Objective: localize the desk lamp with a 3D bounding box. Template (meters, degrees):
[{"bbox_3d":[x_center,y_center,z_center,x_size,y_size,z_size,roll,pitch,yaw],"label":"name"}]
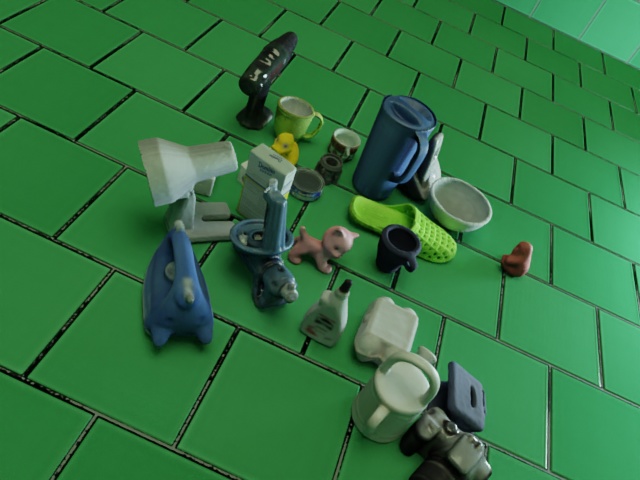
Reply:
[{"bbox_3d":[-0.247,-0.100,1.087,0.204,0.213,0.117,-5,51,-27],"label":"desk lamp"}]

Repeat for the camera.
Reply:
[{"bbox_3d":[0.192,0.363,0.930,0.137,0.100,0.143,-28,65,-40],"label":"camera"}]

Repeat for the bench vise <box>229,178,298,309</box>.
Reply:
[{"bbox_3d":[-0.079,0.007,1.057,0.207,0.219,0.122,44,47,19],"label":"bench vise"}]

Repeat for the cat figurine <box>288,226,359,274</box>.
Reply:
[{"bbox_3d":[0.011,0.004,1.173,0.128,0.117,0.067,17,44,-9],"label":"cat figurine"}]

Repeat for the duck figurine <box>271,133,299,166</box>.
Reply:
[{"bbox_3d":[-0.085,-0.217,1.361,0.077,0.086,0.105,39,46,14],"label":"duck figurine"}]

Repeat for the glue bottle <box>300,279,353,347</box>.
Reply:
[{"bbox_3d":[0.022,0.124,1.027,0.078,0.173,0.037,26,44,1],"label":"glue bottle"}]

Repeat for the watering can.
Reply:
[{"bbox_3d":[0.133,0.243,0.949,0.101,0.194,0.173,23,44,-2],"label":"watering can"}]

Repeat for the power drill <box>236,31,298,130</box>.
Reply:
[{"bbox_3d":[-0.136,-0.387,1.410,0.075,0.208,0.230,28,44,3],"label":"power drill"}]

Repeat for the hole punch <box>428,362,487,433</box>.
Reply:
[{"bbox_3d":[0.257,0.288,1.037,0.101,0.091,0.108,20,44,-6],"label":"hole punch"}]

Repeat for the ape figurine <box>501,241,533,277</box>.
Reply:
[{"bbox_3d":[0.475,0.039,1.367,0.078,0.092,0.076,-9,54,-31],"label":"ape figurine"}]

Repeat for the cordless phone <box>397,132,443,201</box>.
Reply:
[{"bbox_3d":[0.279,-0.202,1.439,0.094,0.185,0.148,32,44,7],"label":"cordless phone"}]

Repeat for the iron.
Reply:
[{"bbox_3d":[-0.245,0.052,0.997,0.119,0.141,0.258,0,49,-23],"label":"iron"}]

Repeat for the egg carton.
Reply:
[{"bbox_3d":[0.127,0.179,1.096,0.107,0.069,0.150,26,44,1],"label":"egg carton"}]

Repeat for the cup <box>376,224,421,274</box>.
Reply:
[{"bbox_3d":[0.165,0.038,1.228,0.092,0.095,0.117,-5,52,-28],"label":"cup"}]

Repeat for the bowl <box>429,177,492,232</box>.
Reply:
[{"bbox_3d":[0.336,-0.075,1.425,0.168,0.074,0.167,13,45,-13],"label":"bowl"}]
